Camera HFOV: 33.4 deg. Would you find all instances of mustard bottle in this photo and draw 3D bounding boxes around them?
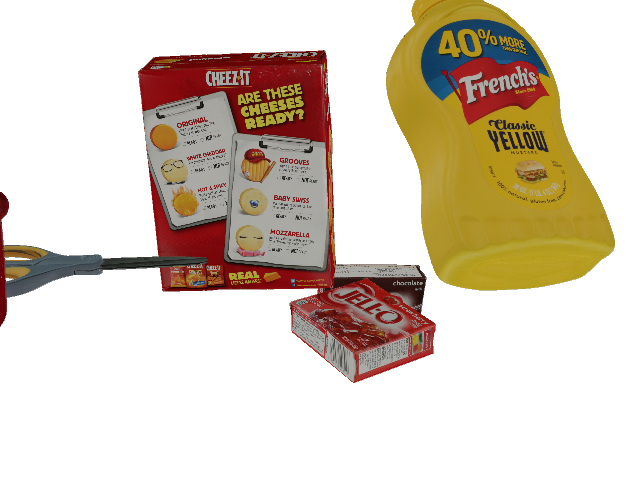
[{"bbox_3d":[0.086,-0.069,0.577,0.096,0.191,0.058,-2,-27,-21],"label":"mustard bottle"}]

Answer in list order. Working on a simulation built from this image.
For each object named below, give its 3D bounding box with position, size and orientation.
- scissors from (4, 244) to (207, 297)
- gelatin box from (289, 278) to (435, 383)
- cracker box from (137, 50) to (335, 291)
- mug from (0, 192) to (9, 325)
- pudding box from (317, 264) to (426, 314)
[{"bbox_3d":[-0.202,0.027,0.871,0.202,0.016,0.096,4,23,10],"label":"scissors"},{"bbox_3d":[0.030,0.064,0.795,0.073,0.030,0.089,-15,30,-29],"label":"gelatin box"},{"bbox_3d":[-0.071,-0.062,0.983,0.164,0.214,0.072,-1,22,4],"label":"cracker box"},{"bbox_3d":[-0.249,0.019,0.659,0.117,0.081,0.093,-18,33,-39],"label":"mug"},{"bbox_3d":[0.051,0.072,1.146,0.113,0.090,0.039,-1,27,-13],"label":"pudding box"}]
